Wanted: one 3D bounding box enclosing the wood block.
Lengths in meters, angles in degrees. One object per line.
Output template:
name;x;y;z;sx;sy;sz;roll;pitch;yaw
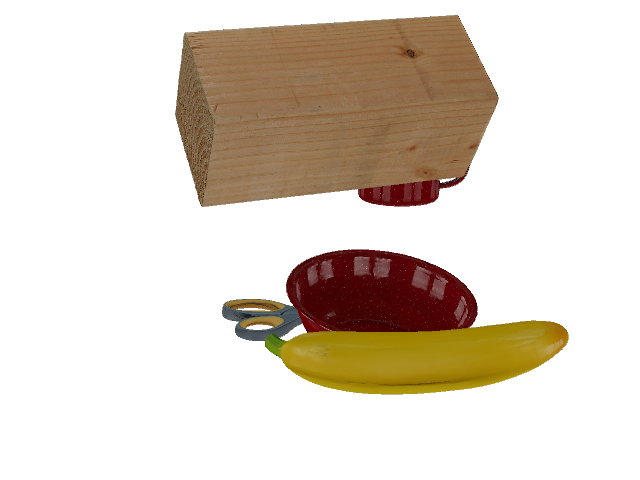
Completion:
wood block;0.008;-0.095;0.768;0.205;0.091;0.090;-7;-34;-18

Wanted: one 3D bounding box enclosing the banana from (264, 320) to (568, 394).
banana;0.061;0.069;0.669;0.198;0.037;0.069;0;25;2

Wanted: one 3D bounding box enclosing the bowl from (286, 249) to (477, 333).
bowl;0.049;0.067;0.905;0.162;0.055;0.162;5;26;-3

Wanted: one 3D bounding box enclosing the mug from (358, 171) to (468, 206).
mug;0.090;-0.080;1.057;0.117;0.081;0.093;2;14;7

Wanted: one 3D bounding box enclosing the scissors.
scissors;-0.011;0.089;1.186;0.202;0.016;0.096;4;21;1
